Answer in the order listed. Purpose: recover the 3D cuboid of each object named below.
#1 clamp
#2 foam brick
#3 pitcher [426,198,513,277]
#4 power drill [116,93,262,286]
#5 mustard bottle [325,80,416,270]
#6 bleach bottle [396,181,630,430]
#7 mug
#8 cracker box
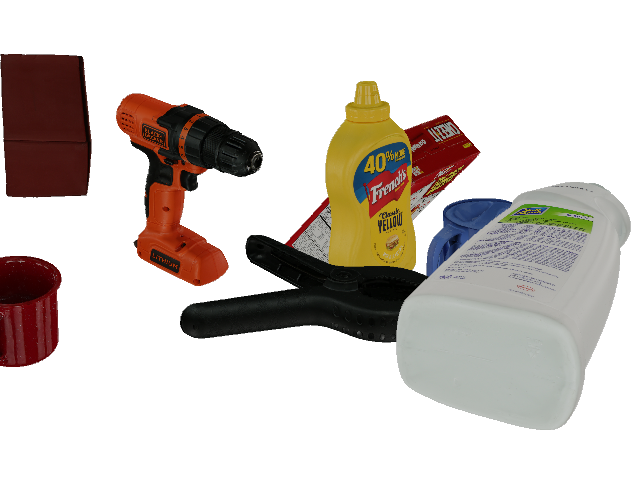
[{"bbox_3d":[0.013,0.038,0.816,0.210,0.036,0.164,4,23,7],"label":"clamp"},{"bbox_3d":[-0.174,-0.072,0.672,0.051,0.078,0.053,-2,-38,-17],"label":"foam brick"},{"bbox_3d":[0.217,0.074,1.438,0.149,0.243,0.145,4,21,7],"label":"pitcher"},{"bbox_3d":[-0.135,-0.049,1.118,0.185,0.188,0.057,25,36,32],"label":"power drill"},{"bbox_3d":[0.047,-0.054,1.003,0.096,0.192,0.058,-19,25,-39],"label":"mustard bottle"},{"bbox_3d":[0.138,0.018,0.639,0.103,0.068,0.250,12,26,26],"label":"bleach bottle"},{"bbox_3d":[-0.310,0.080,1.068,0.093,0.081,0.117,8,31,5],"label":"mug"},{"bbox_3d":[0.065,-0.044,1.251,0.163,0.072,0.214,-26,-17,-52],"label":"cracker box"}]
